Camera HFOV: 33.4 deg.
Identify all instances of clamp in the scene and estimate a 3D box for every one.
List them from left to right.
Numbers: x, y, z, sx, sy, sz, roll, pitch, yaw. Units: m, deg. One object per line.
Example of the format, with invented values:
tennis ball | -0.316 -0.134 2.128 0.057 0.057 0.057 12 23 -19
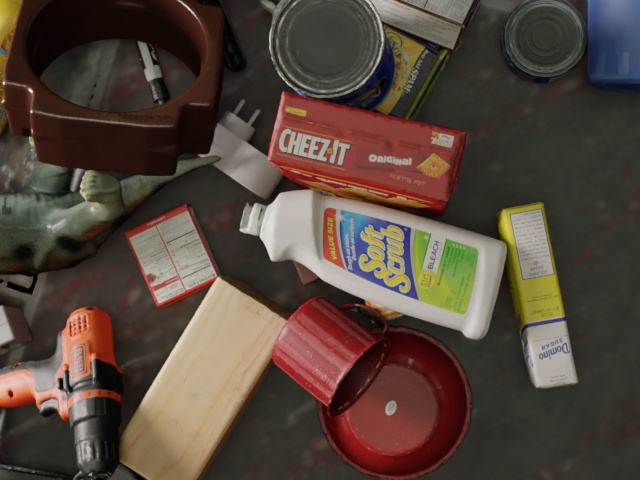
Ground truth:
clamp | -0.243 0.242 1.121 0.210 0.036 0.164 38 91 7
clamp | -0.118 -0.257 1.105 0.172 0.039 0.120 40 127 23

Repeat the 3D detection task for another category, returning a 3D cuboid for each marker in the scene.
marker | -0.184 -0.200 1.133 0.020 0.020 0.121 -18 87 5

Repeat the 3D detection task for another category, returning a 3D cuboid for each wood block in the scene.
wood block | -0.113 0.146 1.083 0.090 0.091 0.206 32 92 4

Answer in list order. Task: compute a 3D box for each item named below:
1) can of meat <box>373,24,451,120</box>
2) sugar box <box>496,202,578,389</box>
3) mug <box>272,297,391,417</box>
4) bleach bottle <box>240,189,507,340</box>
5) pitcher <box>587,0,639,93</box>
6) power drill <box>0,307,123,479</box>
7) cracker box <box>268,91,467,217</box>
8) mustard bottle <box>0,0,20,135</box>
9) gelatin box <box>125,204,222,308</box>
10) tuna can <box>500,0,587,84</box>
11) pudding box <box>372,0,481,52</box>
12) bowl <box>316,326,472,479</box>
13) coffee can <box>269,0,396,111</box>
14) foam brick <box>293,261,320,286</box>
can of meat | 0.072 -0.168 1.088 0.084 0.057 0.102 29 92 7
sugar box | 0.212 0.054 1.051 0.048 0.093 0.176 -9 88 5
mug | 0.016 0.102 1.030 0.082 0.093 0.117 36 57 22
bleach bottle | 0.046 0.017 1.026 0.251 0.068 0.102 14 87 0
pitcher | 0.331 -0.267 1.037 0.149 0.144 0.243 4 93 18
power drill | -0.284 0.175 1.075 0.188 0.057 0.184 -20 55 14
cracker box | 0.047 -0.074 1.009 0.164 0.213 0.072 13 89 6
mustard bottle | -0.328 -0.195 1.108 0.058 0.096 0.191 28 92 13
gelatin box | -0.152 0.017 1.120 0.073 0.030 0.089 -25 87 3
tuna can | 0.227 -0.204 1.084 0.086 0.033 0.086 0 89 5
pudding box | 0.102 -0.247 1.074 0.113 0.039 0.090 22 53 7
bowl | 0.074 0.169 1.082 0.162 0.055 0.162 0 88 6
coffee can | 0.015 -0.172 0.996 0.103 0.140 0.103 0 89 8
foam brick | -0.007 0.001 1.095 0.053 0.051 0.078 -25 87 4
